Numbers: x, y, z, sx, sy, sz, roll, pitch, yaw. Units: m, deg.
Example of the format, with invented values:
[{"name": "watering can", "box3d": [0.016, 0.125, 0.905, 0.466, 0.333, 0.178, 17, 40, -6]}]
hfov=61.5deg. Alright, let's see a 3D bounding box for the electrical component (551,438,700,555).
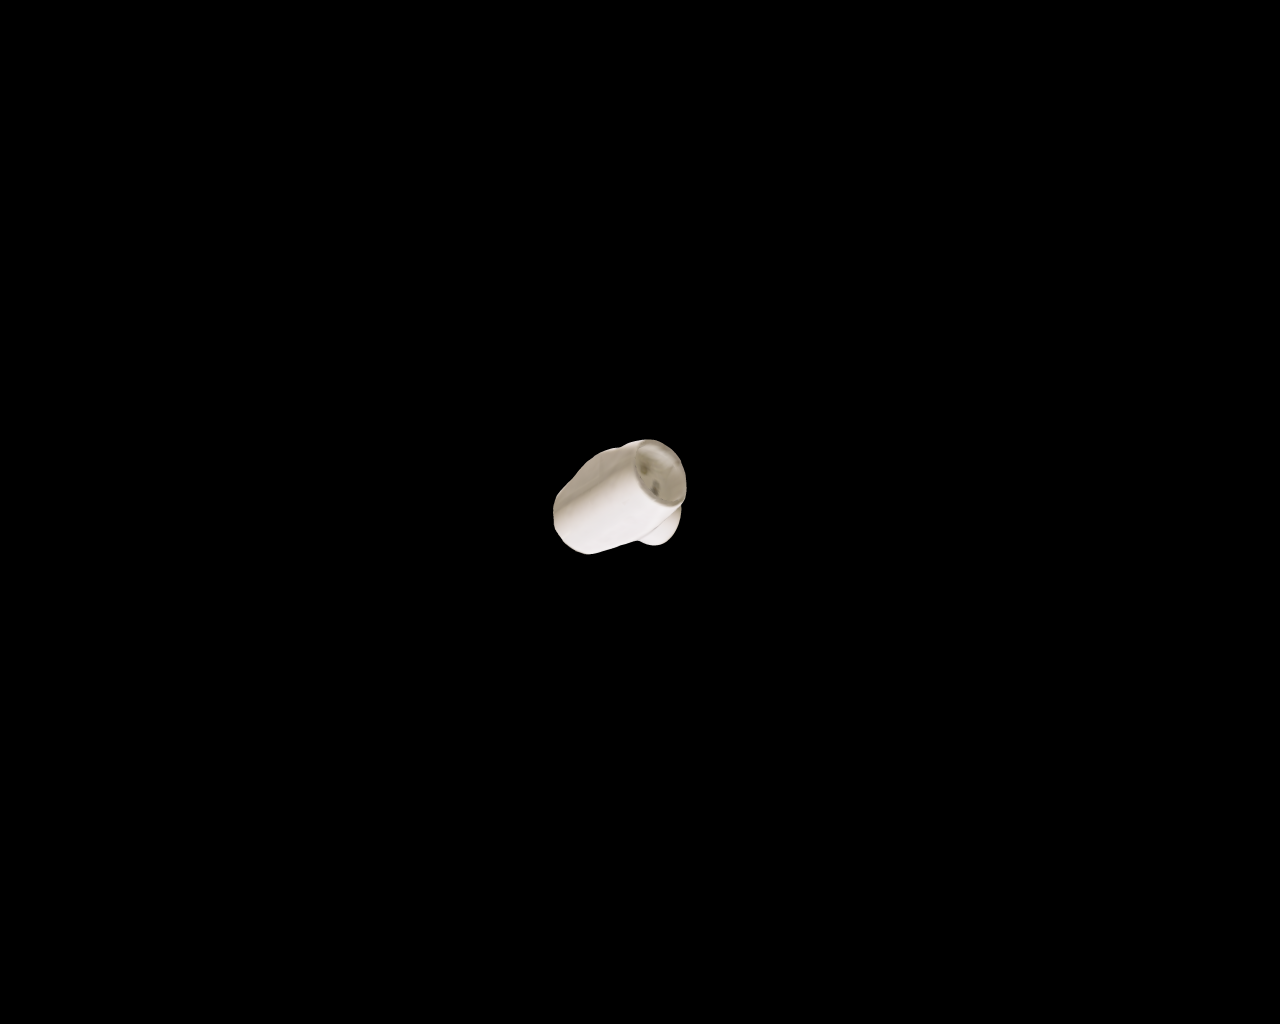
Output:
[{"name": "electrical component", "box3d": [0.001, -0.003, 0.650, 0.079, 0.044, 0.077, 24, -38, -34]}]
